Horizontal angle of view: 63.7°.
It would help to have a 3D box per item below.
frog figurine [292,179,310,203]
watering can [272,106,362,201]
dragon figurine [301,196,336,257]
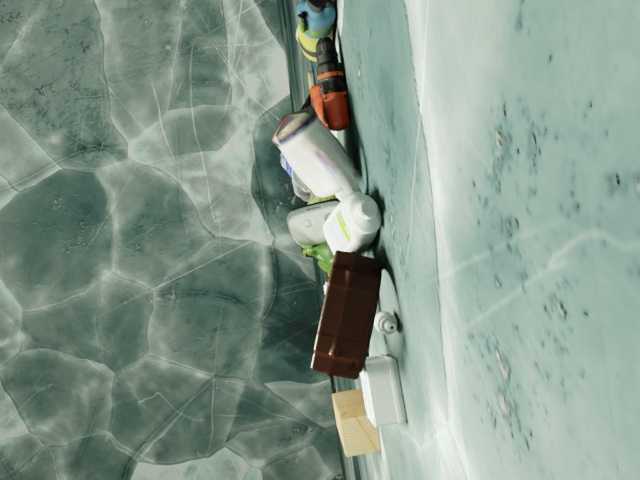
[{"bbox_3d":[-0.044,-0.193,1.775,0.137,0.123,0.159,63,166,-6],"label":"frog figurine"},{"bbox_3d":[-0.007,-0.162,1.053,0.222,0.104,0.350,51,179,-15],"label":"watering can"},{"bbox_3d":[0.005,-0.077,1.522,0.419,0.122,0.237,-114,23,-44],"label":"dragon figurine"}]
